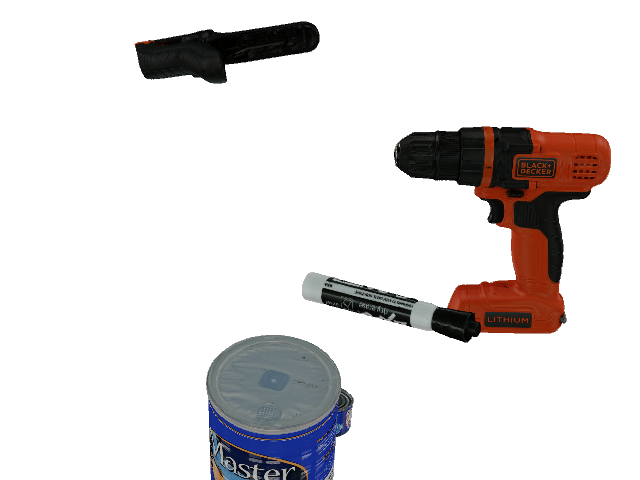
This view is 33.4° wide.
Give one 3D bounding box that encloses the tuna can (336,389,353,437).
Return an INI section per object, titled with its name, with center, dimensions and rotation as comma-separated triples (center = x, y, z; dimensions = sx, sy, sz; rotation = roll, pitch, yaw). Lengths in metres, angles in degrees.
[tuna can]
center = -0.008, 0.183, 1.153
dimensions = 0.086, 0.034, 0.086
rotation = 5, 12, -1

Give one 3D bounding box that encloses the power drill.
[power drill]
center = 0.154, -0.010, 0.943
dimensions = 0.184, 0.188, 0.057
rotation = 2, 26, 3

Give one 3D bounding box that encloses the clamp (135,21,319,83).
[clamp]
center = -0.086, -0.157, 0.885
dimensions = 0.120, 0.039, 0.172
rotation = -18, 21, -36

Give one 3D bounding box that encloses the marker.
[marker]
center = 0.044, 0.042, 0.673
dimensions = 0.121, 0.020, 0.020
rotation = 13, 6, 29

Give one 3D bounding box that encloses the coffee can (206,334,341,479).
[coffee can]
center = -0.038, 0.161, 0.851
dimensions = 0.103, 0.140, 0.103
rotation = 2, 37, -1
